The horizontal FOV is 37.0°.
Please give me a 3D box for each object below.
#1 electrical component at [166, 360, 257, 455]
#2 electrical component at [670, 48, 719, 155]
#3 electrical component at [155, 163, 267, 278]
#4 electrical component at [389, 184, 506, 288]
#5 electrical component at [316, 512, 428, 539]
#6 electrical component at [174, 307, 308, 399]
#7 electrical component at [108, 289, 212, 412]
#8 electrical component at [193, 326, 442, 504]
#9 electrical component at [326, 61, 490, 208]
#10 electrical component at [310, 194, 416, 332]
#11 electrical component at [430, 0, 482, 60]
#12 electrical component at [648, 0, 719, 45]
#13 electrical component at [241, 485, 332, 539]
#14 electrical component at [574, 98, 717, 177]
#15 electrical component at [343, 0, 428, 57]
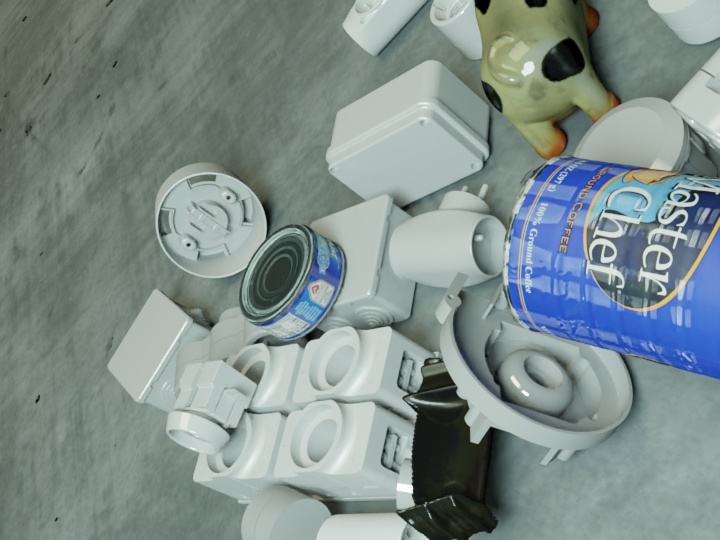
[{"bbox_3d":[-0.111,0.100,0.783,0.066,0.048,0.055,-12,48,46],"label":"electrical component"},{"bbox_3d":[0.223,-0.081,0.581,0.059,0.095,0.053,-49,36,12],"label":"electrical component"},{"bbox_3d":[-0.141,-0.048,1.000,0.099,0.099,0.064,-51,29,10],"label":"electrical component"},{"bbox_3d":[0.070,-0.030,0.773,0.077,0.043,0.079,-2,53,45],"label":"electrical component"},{"bbox_3d":[0.009,0.192,0.676,0.077,0.043,0.079,-15,53,45],"label":"electrical component"},{"bbox_3d":[-0.100,0.057,0.905,0.138,0.052,0.073,-34,41,30],"label":"electrical component"},{"bbox_3d":[-0.177,0.076,0.985,0.099,0.048,0.100,-58,35,-1],"label":"electrical component"},{"bbox_3d":[-0.038,0.108,0.782,0.186,0.060,0.105,-14,54,45],"label":"electrical component"},{"bbox_3d":[0.038,-0.100,0.836,0.113,0.078,0.057,-23,44,39],"label":"electrical component"},{"bbox_3d":[0.000,0.000,0.829,0.100,0.048,0.099,-18,51,43],"label":"electrical component"},{"bbox_3d":[0.091,-0.208,0.881,0.055,0.047,0.055,-30,43,33],"label":"electrical component"},{"bbox_3d":[0.226,-0.226,0.708,0.052,0.074,0.138,3,66,51],"label":"electrical component"},{"bbox_3d":[-0.052,0.218,0.713,0.074,0.052,0.138,9,78,53],"label":"electrical component"},{"bbox_3d":[0.174,-0.061,0.664,0.080,0.051,0.080,-30,43,33],"label":"electrical component"},{"bbox_3d":[0.020,-0.250,1.000,0.077,0.044,0.079,-45,37,17],"label":"electrical component"}]
